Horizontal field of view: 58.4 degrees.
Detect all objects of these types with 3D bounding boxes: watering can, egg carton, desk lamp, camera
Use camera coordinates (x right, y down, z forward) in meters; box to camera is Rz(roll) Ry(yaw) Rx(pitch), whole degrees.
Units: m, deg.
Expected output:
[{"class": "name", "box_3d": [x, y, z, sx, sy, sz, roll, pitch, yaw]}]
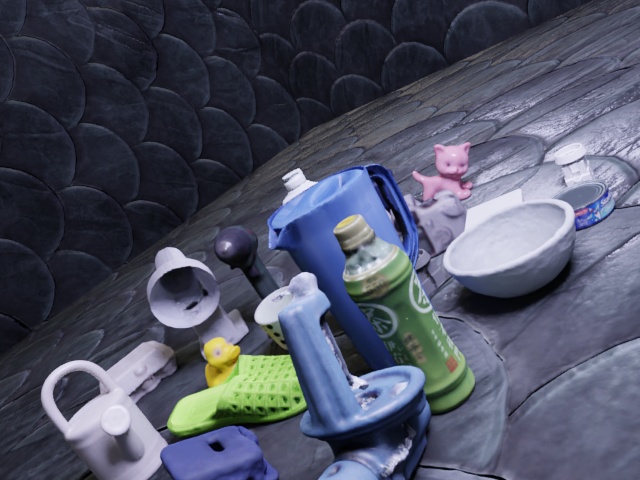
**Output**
[{"class": "watering can", "box_3d": [-0.305, 0.254, 0.807, 0.172, 0.194, 0.101, -22, 18, 30]}, {"class": "egg carton", "box_3d": [-0.353, 0.260, 1.113, 0.150, 0.069, 0.107, -40, 18, -28]}, {"class": "desk lamp", "box_3d": [-0.233, 0.116, 1.064, 0.118, 0.214, 0.203, -34, 16, -9]}, {"class": "camera", "box_3d": [0.176, -0.039, 0.982, 0.143, 0.101, 0.137, -27, 16, 17]}]

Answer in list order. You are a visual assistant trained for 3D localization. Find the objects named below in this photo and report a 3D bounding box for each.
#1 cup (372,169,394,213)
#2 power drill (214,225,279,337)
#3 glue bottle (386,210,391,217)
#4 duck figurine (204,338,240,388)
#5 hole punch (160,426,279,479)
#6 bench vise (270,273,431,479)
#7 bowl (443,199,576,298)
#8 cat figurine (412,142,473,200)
[{"class": "cup", "box_3d": [0.125, -0.085, 1.229, 0.118, 0.095, 0.091, -41, 19, -32]}, {"class": "power drill", "box_3d": [-0.113, 0.062, 1.014, 0.075, 0.209, 0.229, -31, 16, 0]}, {"class": "glue bottle", "box_3d": [0.084, -0.054, 1.066, 0.078, 0.173, 0.037, -27, 17, 16]}, {"class": "duck figurine", "box_3d": [-0.152, 0.194, 0.908, 0.104, 0.086, 0.078, -18, 21, 41]}, {"class": "hole punch", "box_3d": [-0.116, 0.253, 0.650, 0.101, 0.091, 0.108, -38, 17, -22]}, {"class": "bench vise", "box_3d": [0.027, 0.143, 0.477, 0.121, 0.220, 0.207, -28, 16, 12]}, {"class": "bowl", "box_3d": [0.245, 0.021, 0.715, 0.167, 0.075, 0.167, -29, 16, 9]}, {"class": "cat figurine", "box_3d": [0.242, -0.133, 1.116, 0.127, 0.118, 0.067, -22, 18, 30]}]
